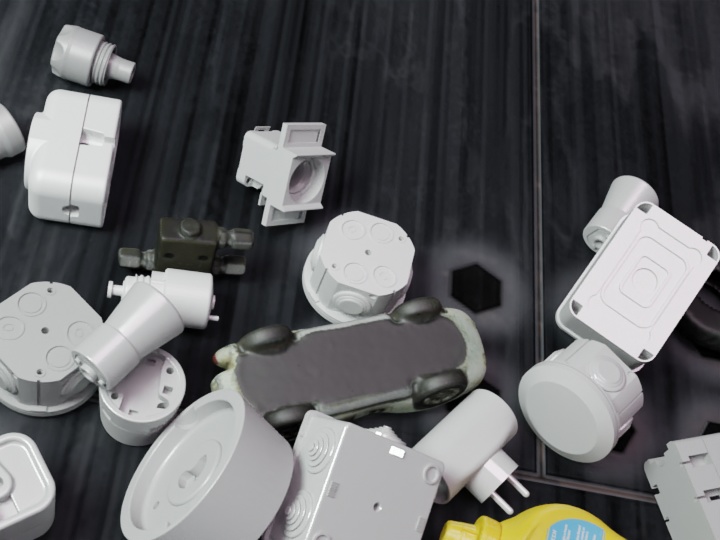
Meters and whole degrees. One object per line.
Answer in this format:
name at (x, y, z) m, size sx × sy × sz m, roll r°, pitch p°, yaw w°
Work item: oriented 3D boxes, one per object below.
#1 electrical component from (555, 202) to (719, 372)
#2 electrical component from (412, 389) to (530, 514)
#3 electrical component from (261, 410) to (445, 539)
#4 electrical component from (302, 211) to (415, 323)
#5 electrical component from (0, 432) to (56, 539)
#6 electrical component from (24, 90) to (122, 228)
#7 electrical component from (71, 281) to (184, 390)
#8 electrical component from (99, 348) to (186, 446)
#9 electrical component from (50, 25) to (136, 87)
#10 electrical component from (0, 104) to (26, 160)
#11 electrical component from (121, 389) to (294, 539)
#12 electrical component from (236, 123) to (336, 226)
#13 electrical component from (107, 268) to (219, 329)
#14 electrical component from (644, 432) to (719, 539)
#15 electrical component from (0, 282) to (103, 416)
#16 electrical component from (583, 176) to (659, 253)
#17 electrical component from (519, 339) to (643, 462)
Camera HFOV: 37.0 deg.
electrical component at (0.214, 0.014, 0.836) m, size 0.078 × 0.057 × 0.113 m, roll 35°, pitch 78°, yaw 7°
electrical component at (0.083, 0.135, 0.750) m, size 0.079 × 0.043 × 0.077 m, roll 44°, pitch 57°, yaw 13°
electrical component at (-0.002, 0.146, 0.680) m, size 0.100 × 0.048 × 0.099 m, roll 28°, pitch 75°, yaw -30°
electrical component at (0.000, 0.000, 0.806) m, size 0.080 × 0.051 × 0.080 m, roll 8°, pitch 57°, yaw -12°
electrical component at (-0.233, 0.145, 0.640) m, size 0.095 × 0.059 × 0.053 m, roll -22°, pitch 67°, yaw -27°
electrical component at (-0.213, -0.083, 0.795) m, size 0.059 × 0.053 × 0.095 m, roll 9°, pitch 57°, yaw -11°
electrical component at (-0.150, 0.044, 0.681) m, size 0.044 × 0.044 × 0.065 m, roll 39°, pitch 62°, yaw 10°
electrical component at (-0.145, 0.085, 0.711) m, size 0.055 × 0.047 × 0.055 m, roll 8°, pitch 57°, yaw -12°
electrical component at (-0.211, -0.166, 0.855) m, size 0.062 × 0.043 × 0.043 m, roll 18°, pitch 55°, yaw -7°
electrical component at (-0.278, -0.096, 0.793) m, size 0.046 × 0.040 × 0.040 m, roll -34°, pitch 73°, yaw -25°
electrical component at (-0.088, 0.135, 0.663) m, size 0.060 × 0.108 × 0.108 m, roll 43°, pitch 51°, yaw -25°
electrical component at (-0.060, -0.078, 0.826) m, size 0.064 × 0.081 × 0.042 m, roll 29°, pitch 24°, yaw 35°
electrical component at (-0.138, 0.019, 0.760) m, size 0.078 × 0.040 × 0.040 m, roll 8°, pitch 57°, yaw -11°
electrical component at (0.255, 0.168, 0.776) m, size 0.056 × 0.050 × 0.089 m, roll -6°, pitch 60°, yaw -20°
electrical component at (-0.208, 0.052, 0.712) m, size 0.080 × 0.051 × 0.080 m, roll 8°, pitch 57°, yaw -12°
electrical component at (0.217, -0.043, 0.905) m, size 0.044 × 0.044 × 0.065 m, roll 37°, pitch 61°, yaw 8°
electrical component at (0.160, 0.094, 0.778) m, size 0.080 × 0.080 × 0.051 m, roll 46°, pitch 52°, yaw 14°
